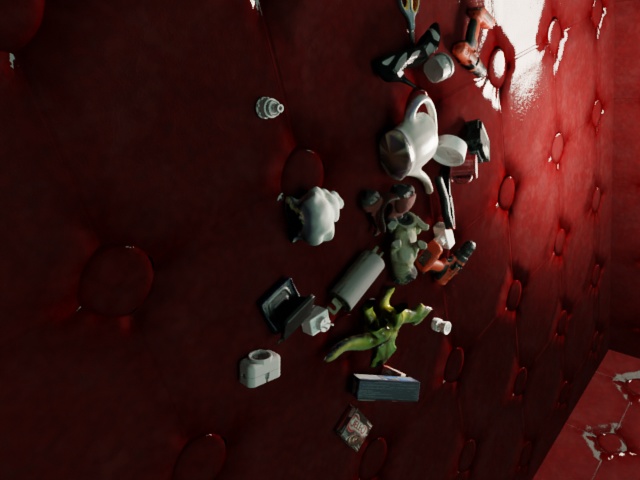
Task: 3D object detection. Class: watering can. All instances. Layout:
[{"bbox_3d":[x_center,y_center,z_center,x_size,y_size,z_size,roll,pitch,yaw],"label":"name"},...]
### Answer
[{"bbox_3d":[0.274,-0.243,1.497,0.228,0.105,0.340,-36,132,-34],"label":"watering can"}]

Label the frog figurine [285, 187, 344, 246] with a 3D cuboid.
[{"bbox_3d":[0.004,-0.063,1.247,0.160,0.122,0.137,-16,92,-30],"label":"frog figurine"}]

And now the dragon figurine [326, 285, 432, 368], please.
[{"bbox_3d":[0.181,0.293,1.526,0.415,0.123,0.237,-34,130,-26],"label":"dragon figurine"}]
